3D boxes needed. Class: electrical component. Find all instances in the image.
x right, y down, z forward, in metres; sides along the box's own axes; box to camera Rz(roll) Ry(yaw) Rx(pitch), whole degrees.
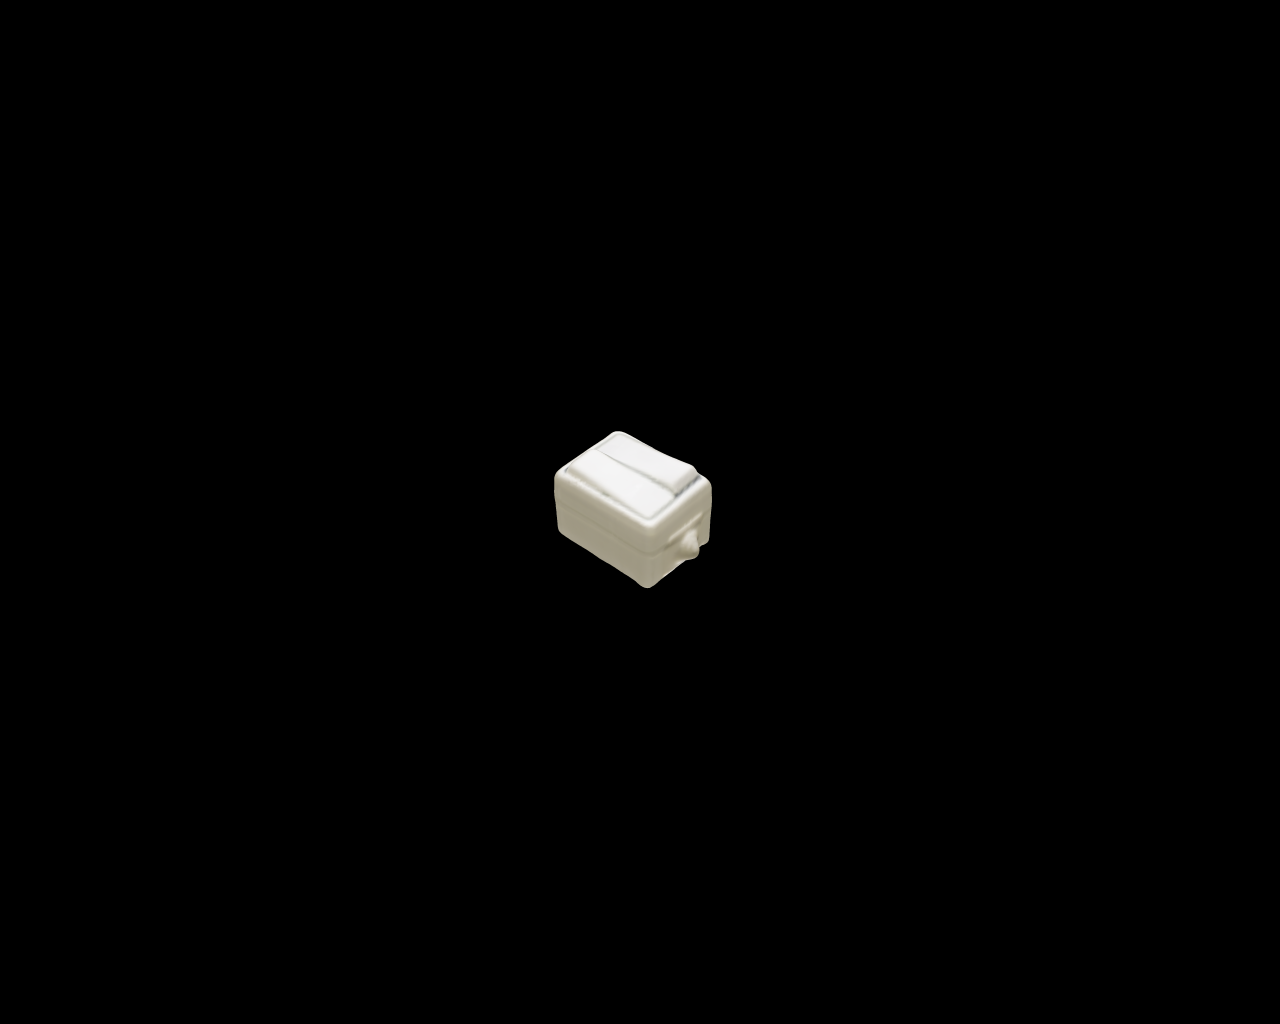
[{"bbox_3d":[0.001,-0.003,0.650,0.096,0.061,0.062,31,51,30],"label":"electrical component"}]
